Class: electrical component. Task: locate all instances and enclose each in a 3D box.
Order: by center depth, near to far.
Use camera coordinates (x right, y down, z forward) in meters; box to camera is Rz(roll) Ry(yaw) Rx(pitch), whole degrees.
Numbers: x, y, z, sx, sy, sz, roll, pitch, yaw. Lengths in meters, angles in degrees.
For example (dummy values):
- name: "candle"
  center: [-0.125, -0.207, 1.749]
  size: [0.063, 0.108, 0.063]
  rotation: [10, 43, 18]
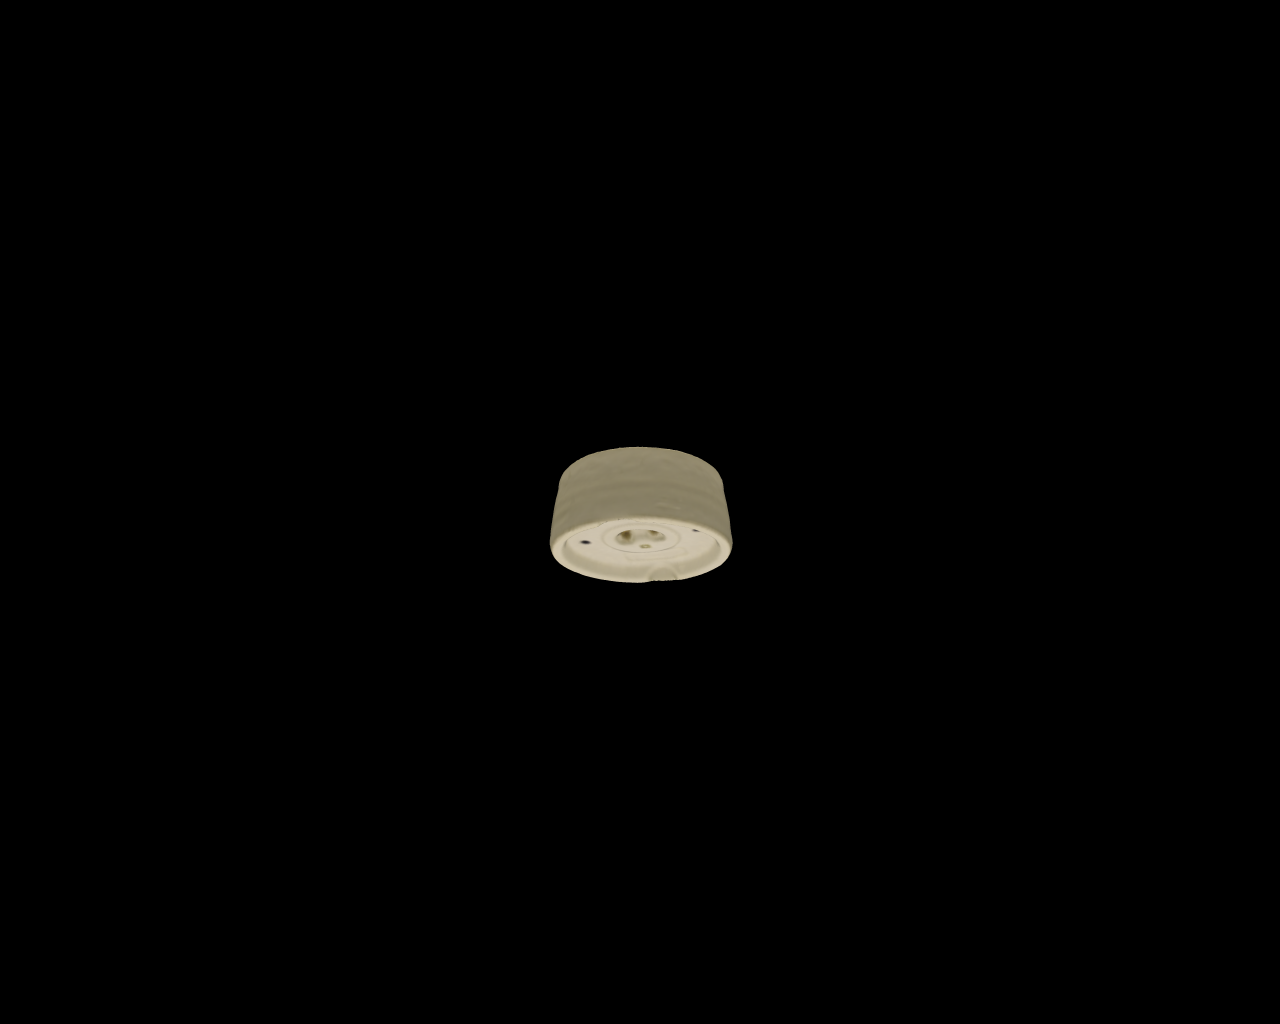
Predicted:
- name: "electrical component"
  center: [0.001, -0.003, 0.650]
  size: [0.108, 0.060, 0.108]
  rotation: [0, -23, 0]
